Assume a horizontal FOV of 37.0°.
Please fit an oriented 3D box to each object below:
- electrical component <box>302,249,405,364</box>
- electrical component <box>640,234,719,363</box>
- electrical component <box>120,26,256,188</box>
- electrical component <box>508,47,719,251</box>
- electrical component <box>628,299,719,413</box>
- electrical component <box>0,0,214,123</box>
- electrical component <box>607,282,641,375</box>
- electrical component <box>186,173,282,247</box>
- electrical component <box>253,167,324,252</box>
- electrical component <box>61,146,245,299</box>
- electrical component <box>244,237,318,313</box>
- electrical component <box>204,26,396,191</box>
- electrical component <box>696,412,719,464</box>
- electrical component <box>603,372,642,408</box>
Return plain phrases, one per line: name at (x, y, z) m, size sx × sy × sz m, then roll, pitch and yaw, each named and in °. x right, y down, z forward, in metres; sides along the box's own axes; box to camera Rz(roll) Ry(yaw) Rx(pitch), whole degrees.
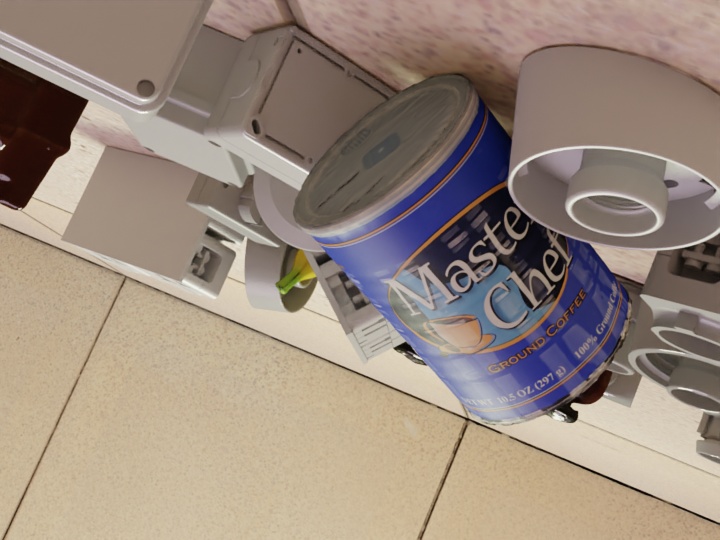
electrical component at (0.000, 0.000, 0.792) m, size 0.105 × 0.060 × 0.186 m, roll 63°, pitch 178°, yaw 11°
electrical component at (0.193, 0.016, 0.580) m, size 0.050 × 0.055 × 0.089 m, roll 17°, pitch 169°, yaw 38°
electrical component at (-0.095, -0.098, 0.636) m, size 0.078 × 0.057 × 0.113 m, roll 23°, pitch 171°, yaw 3°
electrical component at (0.110, -0.051, 0.448) m, size 0.099 × 0.064 × 0.099 m, roll 13°, pitch 159°, yaw 5°
electrical component at (0.224, 0.056, 0.683) m, size 0.108 × 0.060 × 0.108 m, roll 22°, pitch 165°, yaw 6°
electrical component at (-0.131, -0.126, 0.495) m, size 0.113 × 0.078 × 0.057 m, roll 25°, pitch 174°, yaw -12°
electrical component at (0.181, 0.040, 0.757) m, size 0.045 × 0.055 × 0.045 m, roll 23°, pitch 171°, yaw 4°
electrical component at (-0.087, -0.056, 0.901) m, size 0.083 × 0.047 × 0.076 m, roll 30°, pitch 169°, yaw -39°
electrical component at (-0.026, -0.051, 0.674) m, size 0.080 × 0.080 × 0.051 m, roll 24°, pitch 176°, yaw -3°
electrical component at (-0.192, -0.047, 1.037) m, size 0.186 × 0.105 × 0.060 m, roll 16°, pitch 169°, yaw 40°
electrical component at (-0.076, -0.010, 0.999) m, size 0.064 × 0.099 × 0.099 m, roll 13°, pitch 168°, yaw 22°
electrical component at (-0.025, -0.076, 0.567) m, size 0.096 × 0.061 × 0.061 m, roll 28°, pitch 170°, yaw -30°
electrical component at (0.346, 0.152, 0.997) m, size 0.078 × 0.057 × 0.058 m, roll 28°, pitch 170°, yaw -26°
electrical component at (0.222, 0.091, 0.996) m, size 0.077 × 0.043 × 0.079 m, roll 21°, pitch 171°, yaw 16°
